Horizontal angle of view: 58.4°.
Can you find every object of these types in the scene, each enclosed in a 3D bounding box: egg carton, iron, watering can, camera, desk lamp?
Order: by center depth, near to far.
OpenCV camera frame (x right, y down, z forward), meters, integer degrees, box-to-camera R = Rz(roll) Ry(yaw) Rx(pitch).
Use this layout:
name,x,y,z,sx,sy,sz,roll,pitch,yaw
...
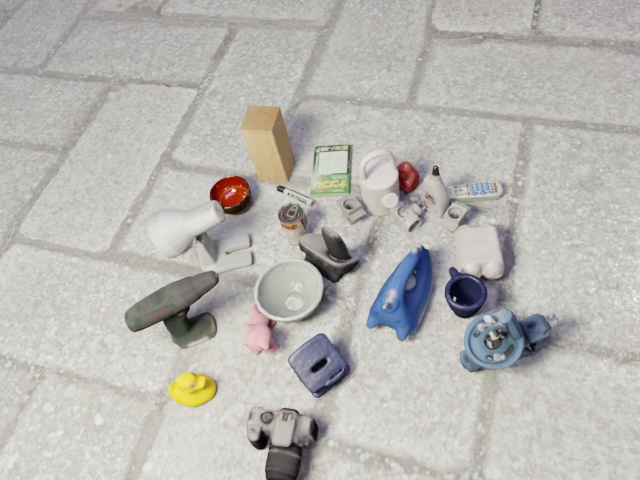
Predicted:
name,x,y,z,sx,sy,sz,roll,pitch,yaw
camera,-0.086,0.418,1.167,0.143,0.101,0.137,4,58,12
iron,0.196,0.091,1.307,0.118,0.142,0.258,18,62,21
egg carton,0.378,0.028,1.360,0.107,0.069,0.150,-6,56,7
desk lamp,-0.293,-0.010,1.416,0.203,0.214,0.118,-14,56,1
watering can,0.153,-0.150,1.441,0.101,0.194,0.172,-37,58,-14

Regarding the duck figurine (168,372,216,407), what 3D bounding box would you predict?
name,x,y,z,sx,sy,sz,roll,pitch,yaw
duck figurine,-0.292,0.324,1.274,0.104,0.086,0.077,-6,56,7

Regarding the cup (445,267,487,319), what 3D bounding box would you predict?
name,x,y,z,sx,sy,sz,roll,pitch,yaw
cup,0.319,0.126,1.291,0.091,0.095,0.117,-22,56,-4

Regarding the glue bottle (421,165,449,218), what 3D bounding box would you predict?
name,x,y,z,sx,sy,sz,roll,pitch,yaw
glue bottle,0.284,-0.127,1.415,0.037,0.173,0.078,-42,60,-17

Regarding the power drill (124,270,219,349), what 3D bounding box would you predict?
name,x,y,z,sx,sy,sz,roll,pitch,yaw
power drill,-0.313,0.164,1.309,0.229,0.209,0.075,-22,56,-4

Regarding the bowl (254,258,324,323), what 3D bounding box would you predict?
name,x,y,z,sx,sy,sz,roll,pitch,yaw
bowl,-0.069,0.132,1.367,0.167,0.075,0.167,-5,56,7

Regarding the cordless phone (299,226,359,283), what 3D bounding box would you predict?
name,x,y,z,sx,sy,sz,roll,pitch,yaw
cordless phone,0.013,0.005,1.370,0.147,0.185,0.094,29,66,25

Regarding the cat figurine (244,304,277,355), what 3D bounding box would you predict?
name,x,y,z,sx,sy,sz,roll,pitch,yaw
cat figurine,-0.141,0.206,1.305,0.067,0.118,0.127,-12,56,2

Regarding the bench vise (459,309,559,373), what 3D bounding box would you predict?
name,x,y,z,sx,sy,sz,roll,pitch,yaw
bench vise,0.383,0.177,1.170,0.207,0.220,0.121,-35,58,-13

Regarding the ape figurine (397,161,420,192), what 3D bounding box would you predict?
name,x,y,z,sx,sy,sz,roll,pitch,yaw
ape figurine,0.224,-0.173,1.505,0.076,0.092,0.077,-12,56,2

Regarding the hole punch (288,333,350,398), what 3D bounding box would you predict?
name,x,y,z,sx,sy,sz,roll,pitch,yaw
hole punch,-0.001,0.273,1.253,0.109,0.091,0.100,-36,58,-14
